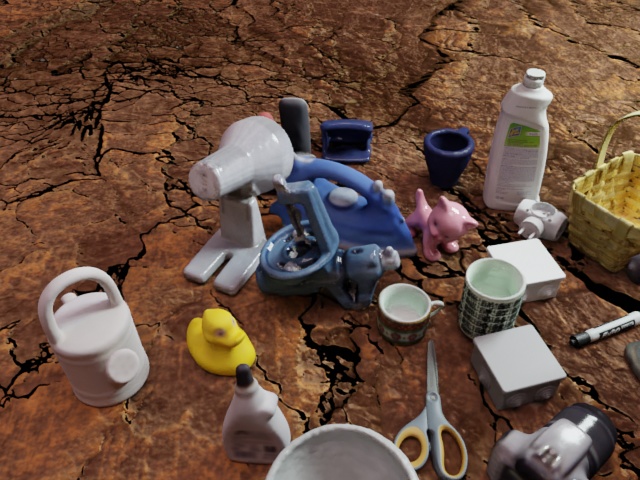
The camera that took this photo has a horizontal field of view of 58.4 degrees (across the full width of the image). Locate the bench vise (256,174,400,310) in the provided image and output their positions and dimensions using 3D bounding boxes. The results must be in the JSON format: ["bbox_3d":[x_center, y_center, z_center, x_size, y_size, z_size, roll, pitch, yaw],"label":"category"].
[{"bbox_3d":[0.006,-0.005,0.819,0.207,0.220,0.121,-8,42,-7],"label":"bench vise"}]

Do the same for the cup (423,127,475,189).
[{"bbox_3d":[0.241,-0.153,1.070,0.091,0.095,0.118,26,49,27],"label":"cup"}]

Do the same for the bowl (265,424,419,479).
[{"bbox_3d":[0.023,0.287,0.604,0.167,0.075,0.167,-1,42,1],"label":"bowl"}]

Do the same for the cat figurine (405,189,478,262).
[{"bbox_3d":[0.192,-0.033,0.922,0.067,0.118,0.127,-21,46,-20],"label":"cat figurine"}]

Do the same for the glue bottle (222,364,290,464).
[{"bbox_3d":[-0.075,0.192,0.637,0.078,0.173,0.037,3,42,5],"label":"glue bottle"}]

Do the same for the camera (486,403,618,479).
[{"bbox_3d":[0.280,0.246,0.625,0.137,0.101,0.142,-29,49,-27],"label":"camera"}]

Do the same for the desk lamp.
[{"bbox_3d":[-0.129,-0.062,0.889,0.117,0.214,0.203,16,45,18],"label":"desk lamp"}]

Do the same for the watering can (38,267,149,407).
[{"bbox_3d":[-0.277,0.115,0.710,0.172,0.194,0.101,17,45,19],"label":"watering can"}]

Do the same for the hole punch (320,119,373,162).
[{"bbox_3d":[0.051,-0.216,1.147,0.108,0.091,0.101,2,42,3],"label":"hole punch"}]

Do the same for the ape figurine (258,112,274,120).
[{"bbox_3d":[-0.106,-0.215,1.149,0.078,0.092,0.076,-15,44,-15],"label":"ape figurine"}]

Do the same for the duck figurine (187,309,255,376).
[{"bbox_3d":[-0.139,0.127,0.776,0.104,0.086,0.078,24,48,26],"label":"duck figurine"}]

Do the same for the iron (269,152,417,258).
[{"bbox_3d":[0.045,-0.066,0.944,0.257,0.141,0.119,18,46,20],"label":"iron"}]

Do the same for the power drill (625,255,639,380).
[{"bbox_3d":[0.464,0.094,0.708,0.229,0.209,0.075,-4,42,-3],"label":"power drill"}]

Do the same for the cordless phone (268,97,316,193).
[{"bbox_3d":[-0.081,-0.180,1.040,0.147,0.185,0.094,1,42,3],"label":"cordless phone"}]
